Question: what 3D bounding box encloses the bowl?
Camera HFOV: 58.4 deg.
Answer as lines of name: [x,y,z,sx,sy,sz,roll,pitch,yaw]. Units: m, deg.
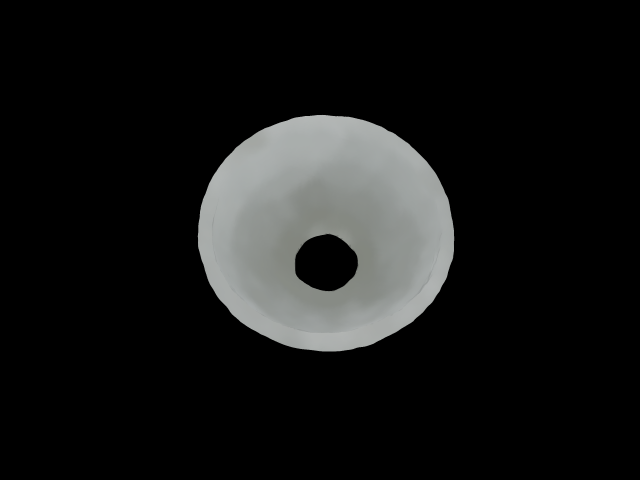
bowl: [0.004,0.001,0.400,0.167,0.075,0.167,0,67,0]
